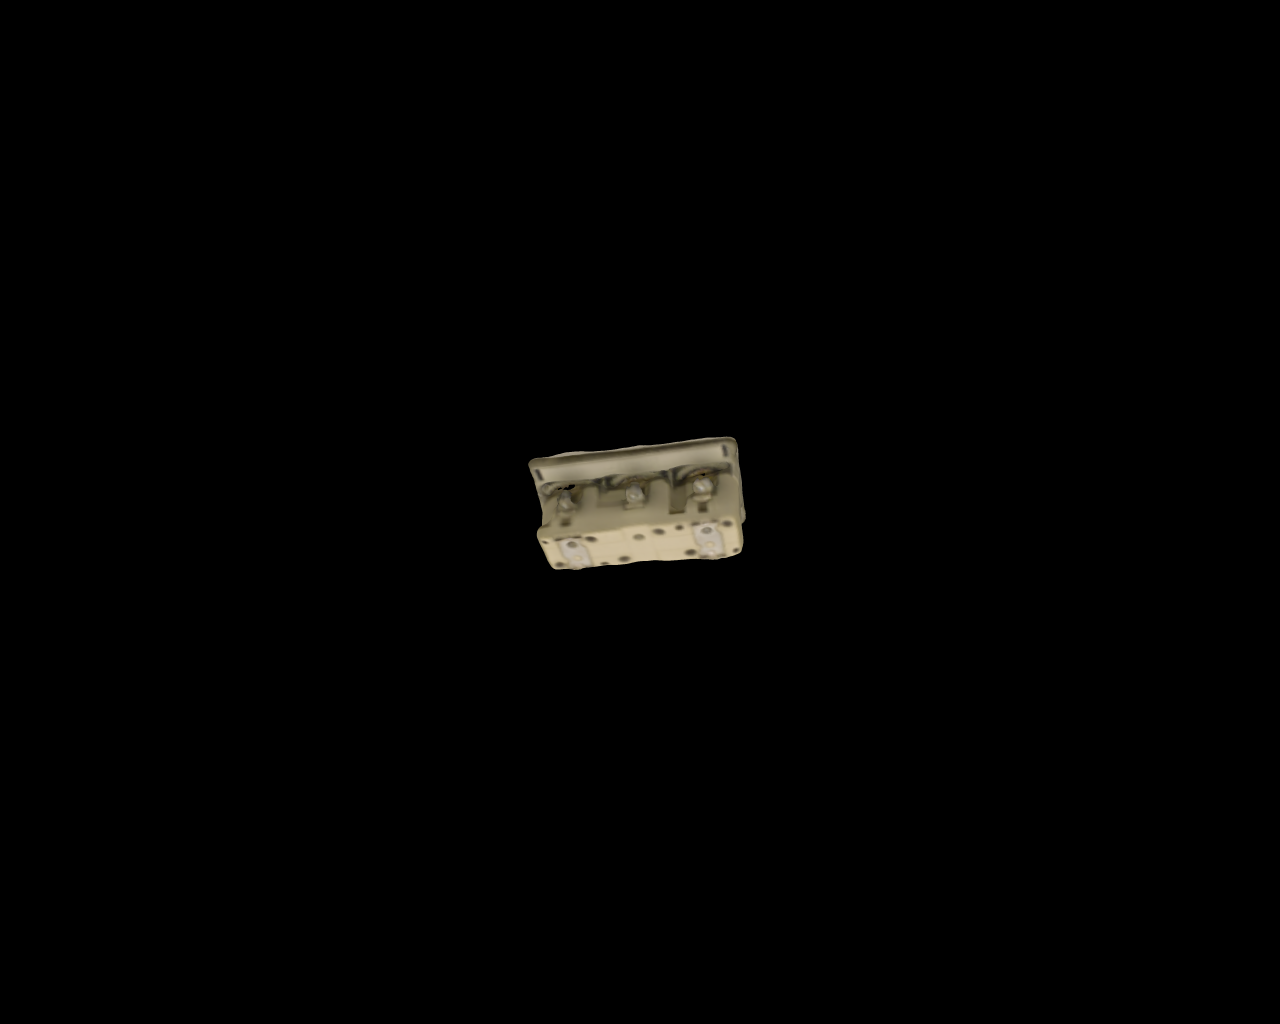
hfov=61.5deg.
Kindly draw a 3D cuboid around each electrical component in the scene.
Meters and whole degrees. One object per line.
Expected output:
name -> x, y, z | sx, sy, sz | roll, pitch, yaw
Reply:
electrical component -> 0.001, -0.003, 0.650 | 0.121, 0.063, 0.078 | -5, -35, 7
